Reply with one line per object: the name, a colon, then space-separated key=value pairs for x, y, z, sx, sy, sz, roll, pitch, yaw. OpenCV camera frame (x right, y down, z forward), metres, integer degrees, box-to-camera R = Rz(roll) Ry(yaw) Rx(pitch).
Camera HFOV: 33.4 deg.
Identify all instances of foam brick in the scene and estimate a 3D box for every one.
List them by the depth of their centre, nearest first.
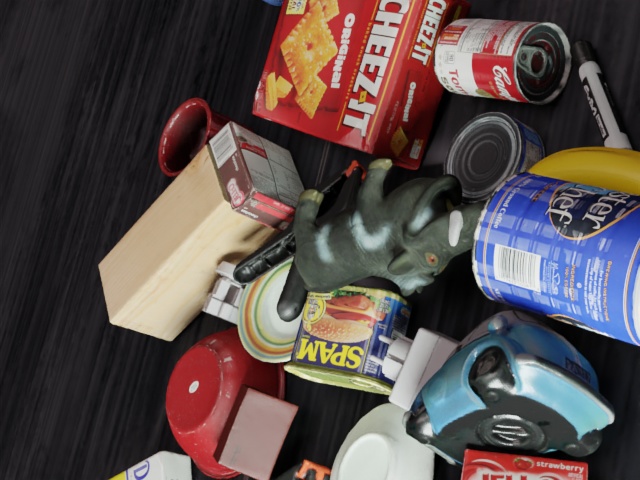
foam brick: x=-0.062 y=0.181 z=1.006 sx=0.051 sy=0.053 sz=0.078 roll=165 pitch=128 yaw=-80

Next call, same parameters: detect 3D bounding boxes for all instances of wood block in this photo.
wood block: x=-0.143 y=0.007 z=1.168 sx=0.206 sy=0.090 sz=0.091 roll=-44 pitch=45 yaw=25

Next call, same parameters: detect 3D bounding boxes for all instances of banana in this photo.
banana: x=0.220 y=-0.038 z=0.815 sx=0.198 sy=0.037 sz=0.069 roll=-1 pitch=111 yaw=51

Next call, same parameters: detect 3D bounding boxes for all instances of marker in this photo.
marker: x=0.225 y=-0.115 z=0.860 sx=0.020 sy=0.020 sz=0.121 roll=-35 pitch=49 yaw=34

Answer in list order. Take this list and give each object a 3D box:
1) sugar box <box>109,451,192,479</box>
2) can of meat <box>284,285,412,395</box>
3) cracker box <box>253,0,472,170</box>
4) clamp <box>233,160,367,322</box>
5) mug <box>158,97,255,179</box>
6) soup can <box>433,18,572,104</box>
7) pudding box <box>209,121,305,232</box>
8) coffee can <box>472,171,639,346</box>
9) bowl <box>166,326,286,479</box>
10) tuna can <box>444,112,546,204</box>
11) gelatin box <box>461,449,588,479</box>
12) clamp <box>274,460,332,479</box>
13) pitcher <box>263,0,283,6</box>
sugar box: x=-0.206 y=0.298 z=1.138 sx=0.177 sy=0.048 sz=0.093 roll=-35 pitch=49 yaw=35
can of meat: x=0.027 y=0.087 z=0.954 sx=0.102 sy=0.057 sz=0.084 roll=5 pitch=73 yaw=37
cracker box: x=0.031 y=-0.176 z=1.054 sx=0.214 sy=0.072 sz=0.164 roll=26 pitch=101 yaw=51
clamp: x=-0.007 y=0.001 z=1.026 sx=0.171 sy=0.039 sz=0.120 roll=-48 pitch=39 yaw=5
mug: x=-0.126 y=-0.091 z=1.199 sx=0.093 sy=0.081 sz=0.117 roll=16 pitch=85 yaw=51
soup can: x=0.155 y=-0.155 z=0.920 sx=0.102 sy=0.068 sz=0.068 roll=18 pitch=87 yaw=51
pudding box: x=-0.059 y=-0.062 z=1.104 sx=0.039 sy=0.089 sz=0.113 roll=-43 pitch=45 yaw=25
coffee can: x=0.195 y=0.013 z=0.758 sx=0.141 sy=0.102 sz=0.103 roll=17 pitch=86 yaw=45
bowl: x=-0.108 y=0.157 z=1.085 sx=0.162 sy=0.055 sz=0.162 roll=-24 pitch=56 yaw=40
tuna can: x=0.148 y=-0.065 z=0.913 sx=0.086 sy=0.033 sz=0.086 roll=-24 pitch=56 yaw=41
gelatin box: x=0.142 y=0.190 z=0.755 sx=0.089 sy=0.030 sz=0.073 roll=5 pitch=49 yaw=13
clamp: x=-0.049 y=0.298 z=0.963 sx=0.210 sy=0.036 sz=0.165 roll=-56 pitch=36 yaw=10
pitcher: x=-0.001 y=-0.371 z=1.148 sx=0.243 sy=0.144 sz=0.149 roll=-35 pitch=60 yaw=30
